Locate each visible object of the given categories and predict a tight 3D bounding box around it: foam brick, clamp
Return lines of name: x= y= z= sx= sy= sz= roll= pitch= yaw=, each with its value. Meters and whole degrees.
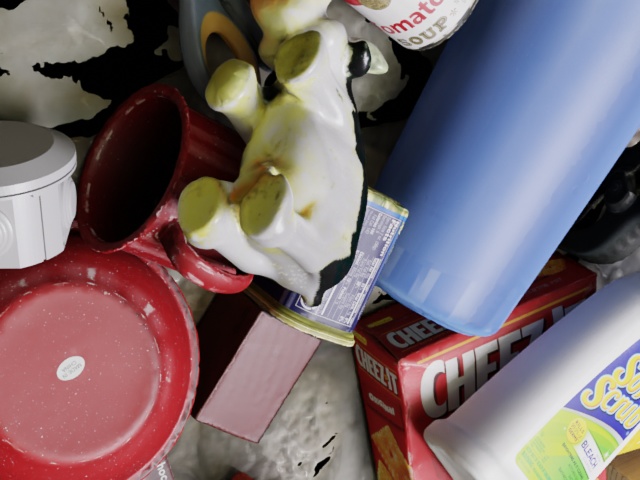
foam brick: x=-0.047 y=0.074 z=0.646 sx=0.051 sy=0.053 sz=0.078 roll=30 pitch=94 yaw=-36
clamp: x=0.209 y=-0.024 z=0.689 sx=0.039 sy=0.120 sz=0.172 roll=19 pitch=142 yaw=-25

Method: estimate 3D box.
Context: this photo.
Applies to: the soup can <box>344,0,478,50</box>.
soup can: x=0.033 y=-0.158 z=0.583 sx=0.102 sy=0.069 sz=0.068 roll=30 pitch=94 yaw=-35

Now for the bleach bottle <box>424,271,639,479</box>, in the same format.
bleach bottle: x=0.187 y=0.076 z=0.690 sx=0.250 sy=0.068 sz=0.102 roll=-43 pitch=123 yaw=-11

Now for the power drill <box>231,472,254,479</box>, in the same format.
power drill: x=-0.058 y=0.247 z=0.645 sx=0.057 sy=0.185 sz=0.187 roll=43 pitch=78 yaw=-32

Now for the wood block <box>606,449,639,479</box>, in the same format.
wood block: x=0.337 y=0.200 z=0.896 sx=0.205 sy=0.091 sz=0.090 roll=-18 pitch=118 yaw=-23

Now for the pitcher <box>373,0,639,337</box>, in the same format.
pitcher: x=0.124 y=-0.066 z=0.646 sx=0.149 sy=0.145 sz=0.243 roll=28 pitch=99 yaw=-13

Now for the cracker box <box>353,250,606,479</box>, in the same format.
cracker box: x=0.120 y=0.131 z=0.754 sx=0.164 sy=0.072 sz=0.214 roll=-21 pitch=119 yaw=-22

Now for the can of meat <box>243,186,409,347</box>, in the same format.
can of meat: x=-0.004 y=0.001 z=0.610 sx=0.057 sy=0.102 sz=0.084 roll=22 pitch=96 yaw=-34

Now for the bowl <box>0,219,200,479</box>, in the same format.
bowl: x=-0.134 y=0.067 z=0.557 sx=0.161 sy=0.055 sz=0.162 roll=1 pitch=88 yaw=-22

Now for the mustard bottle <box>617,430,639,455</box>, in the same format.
mustard bottle: x=0.290 y=0.120 z=0.848 sx=0.191 sy=0.058 sz=0.096 roll=-5 pitch=133 yaw=-32

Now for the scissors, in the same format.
scissors: x=-0.076 y=-0.142 z=0.537 sx=0.201 sy=0.016 sz=0.096 roll=41 pitch=53 yaw=-36

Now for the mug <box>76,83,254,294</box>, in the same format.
mug: x=-0.066 y=-0.017 z=0.561 sx=0.081 sy=0.117 sz=0.093 roll=25 pitch=116 yaw=-40

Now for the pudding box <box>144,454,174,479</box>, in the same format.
pudding box: x=-0.139 y=0.121 z=0.621 sx=0.090 sy=0.039 sz=0.113 roll=-22 pitch=119 yaw=-20
